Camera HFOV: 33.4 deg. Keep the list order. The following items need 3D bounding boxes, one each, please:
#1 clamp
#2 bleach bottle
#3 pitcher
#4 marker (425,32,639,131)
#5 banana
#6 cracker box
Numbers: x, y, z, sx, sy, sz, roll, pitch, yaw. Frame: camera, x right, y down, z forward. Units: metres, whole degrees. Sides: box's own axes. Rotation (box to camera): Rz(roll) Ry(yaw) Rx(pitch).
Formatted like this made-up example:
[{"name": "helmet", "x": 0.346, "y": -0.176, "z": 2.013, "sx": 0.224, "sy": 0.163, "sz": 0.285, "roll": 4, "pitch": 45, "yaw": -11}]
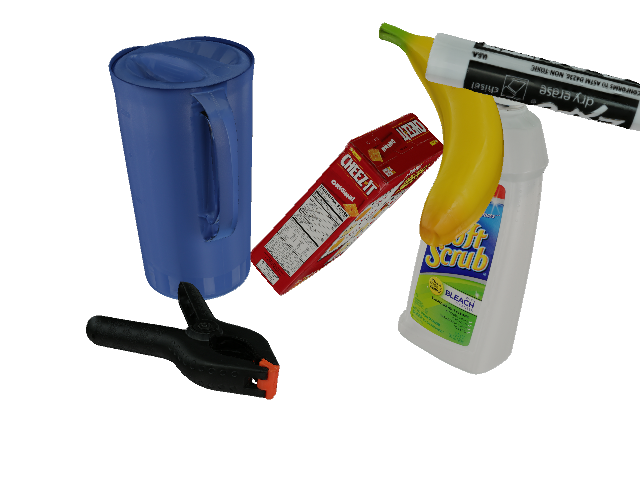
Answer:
[{"name": "clamp", "x": -0.097, "y": 0.082, "z": 0.901, "sx": 0.172, "sy": 0.039, "sz": 0.120, "roll": 21, "pitch": 34, "yaw": 24}, {"name": "bleach bottle", "x": 0.127, "y": -0.018, "z": 0.870, "sx": 0.103, "sy": 0.251, "sz": 0.067, "roll": 29, "pitch": 38, "yaw": 35}, {"name": "pitcher", "x": -0.122, "y": -0.062, "z": 1.026, "sx": 0.145, "sy": 0.243, "sz": 0.149, "roll": 8, "pitch": 32, "yaw": 15}, {"name": "marker", "x": 0.100, "y": -0.055, "z": 0.401, "sx": 0.121, "sy": 0.020, "sz": 0.020, "roll": 15, "pitch": 3, "yaw": 10}, {"name": "banana", "x": 0.082, "y": -0.068, "z": 0.673, "sx": 0.069, "sy": 0.198, "sz": 0.037, "roll": -3, "pitch": -43, "yaw": -5}, {"name": "cracker box", "x": 0.030, "y": -0.046, "z": 1.263, "sx": 0.214, "sy": 0.072, "sz": 0.163, "roll": -47, "pitch": -8, "yaw": 34}]
